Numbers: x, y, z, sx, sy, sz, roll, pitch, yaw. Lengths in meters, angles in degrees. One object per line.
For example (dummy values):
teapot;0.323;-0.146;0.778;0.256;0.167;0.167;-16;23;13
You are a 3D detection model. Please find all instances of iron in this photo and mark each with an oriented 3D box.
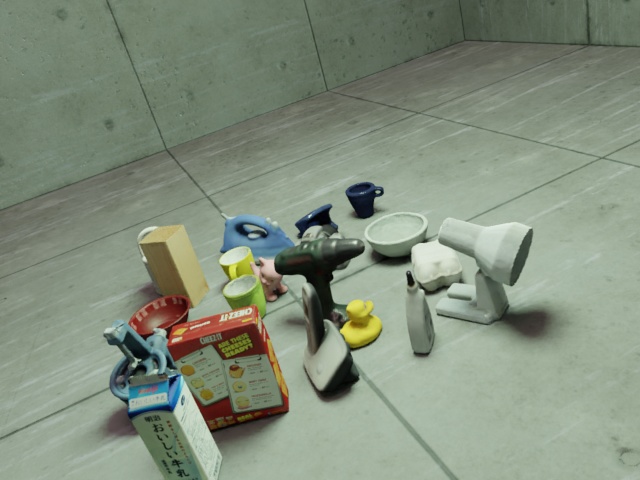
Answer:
iron;-0.176;-0.015;1.649;0.257;0.142;0.119;1;31;31

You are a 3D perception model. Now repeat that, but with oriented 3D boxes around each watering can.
watering can;-0.452;0.048;1.623;0.101;0.194;0.172;-26;28;-19

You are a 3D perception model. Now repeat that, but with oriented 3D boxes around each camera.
camera;0.014;0.006;1.546;0.142;0.101;0.137;-2;30;27

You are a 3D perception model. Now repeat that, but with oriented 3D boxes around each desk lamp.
desk lamp;0.322;0.057;1.141;0.202;0.214;0.118;6;34;38

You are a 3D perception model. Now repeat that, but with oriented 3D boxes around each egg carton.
egg carton;0.270;0.055;1.339;0.107;0.069;0.150;-13;26;6

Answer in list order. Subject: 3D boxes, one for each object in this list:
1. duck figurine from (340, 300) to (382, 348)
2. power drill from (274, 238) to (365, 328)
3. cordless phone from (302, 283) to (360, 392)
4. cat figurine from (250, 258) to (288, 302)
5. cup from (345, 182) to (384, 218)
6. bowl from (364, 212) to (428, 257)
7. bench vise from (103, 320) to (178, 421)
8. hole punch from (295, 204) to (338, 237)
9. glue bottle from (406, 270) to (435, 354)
duck figurine;0.078;0.169;1.205;0.105;0.086;0.077;-30;29;-26
power drill;0.015;0.088;1.261;0.228;0.209;0.076;-1;30;29
cordless phone;0.001;0.185;1.105;0.094;0.185;0.147;-22;27;-12
cat figurine;-0.133;0.087;1.451;0.067;0.118;0.127;-35;32;-33
cup;0.143;-0.118;1.722;0.117;0.095;0.092;-4;29;23
bowl;0.203;-0.003;1.486;0.167;0.075;0.167;-13;26;7
bench vise;-0.379;0.238;1.178;0.121;0.220;0.207;-19;26;-6
hole punch;-0.018;-0.060;1.704;0.109;0.091;0.100;-31;30;-28
glue bottle;0.189;0.133;1.114;0.037;0.173;0.078;-4;29;24
